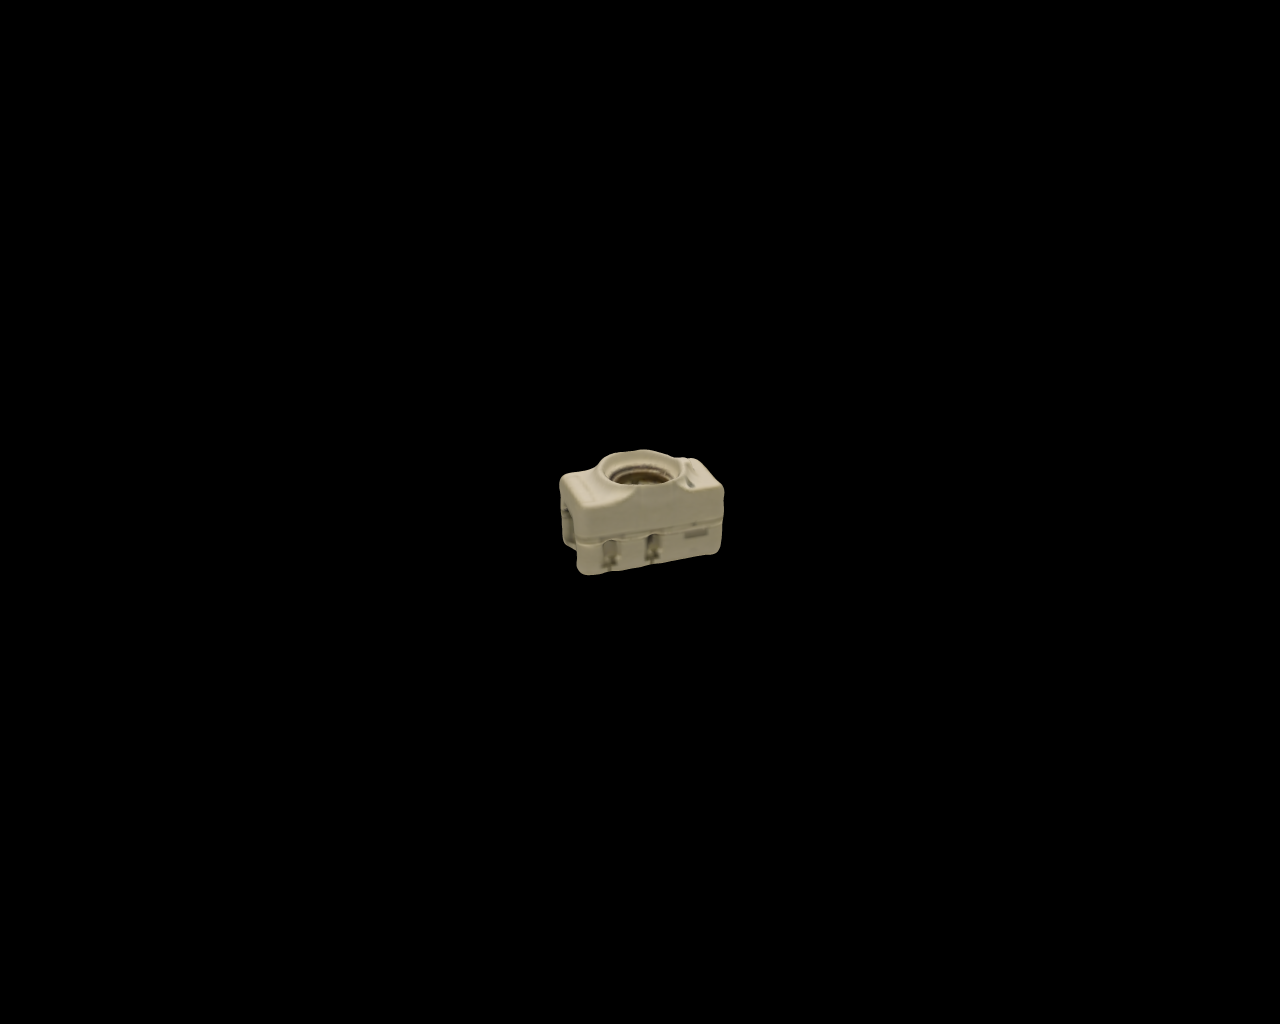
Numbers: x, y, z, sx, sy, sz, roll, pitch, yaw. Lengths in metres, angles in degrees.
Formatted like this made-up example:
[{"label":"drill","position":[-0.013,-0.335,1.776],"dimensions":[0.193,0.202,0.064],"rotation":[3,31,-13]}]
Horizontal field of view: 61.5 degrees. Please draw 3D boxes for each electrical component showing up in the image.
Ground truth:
[{"label":"electrical component","position":[0.001,-0.003,0.650],"dimensions":[0.090,0.055,0.050],"rotation":[-8,28,-16]}]
